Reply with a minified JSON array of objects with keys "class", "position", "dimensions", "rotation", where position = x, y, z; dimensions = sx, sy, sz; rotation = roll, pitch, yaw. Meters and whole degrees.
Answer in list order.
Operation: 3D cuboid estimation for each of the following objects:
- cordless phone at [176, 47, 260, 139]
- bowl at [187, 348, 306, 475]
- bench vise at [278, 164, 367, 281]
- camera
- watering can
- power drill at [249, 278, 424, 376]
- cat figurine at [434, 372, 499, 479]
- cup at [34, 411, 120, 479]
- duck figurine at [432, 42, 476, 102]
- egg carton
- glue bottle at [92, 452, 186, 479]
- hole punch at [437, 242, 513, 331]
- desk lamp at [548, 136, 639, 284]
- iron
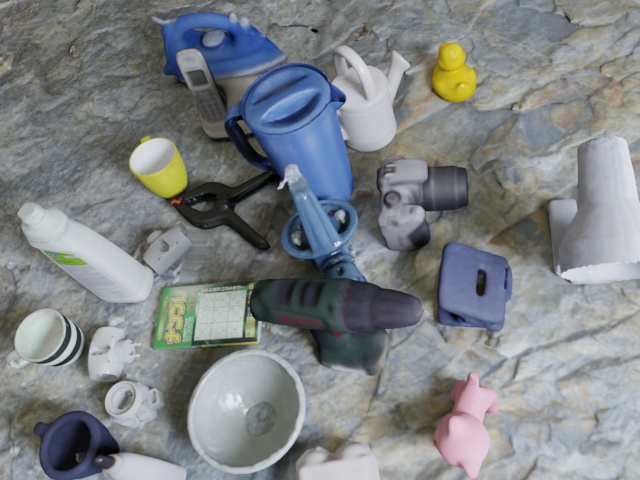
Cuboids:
[{"class":"cordless phone","position":[-0.172,-0.277,1.048],"dimensions":[0.147,0.185,0.094],"rotation":[-9,59,10]},{"class":"bowl","position":[-0.092,0.241,0.793],"dimensions":[0.167,0.075,0.167],"rotation":[-7,59,12]},{"class":"bench vise","position":[0.017,-0.005,0.818],"dimensions":[0.121,0.220,0.206],"rotation":[-41,59,-9]},{"class":"camera","position":[0.160,-0.069,0.887],"dimensions":[0.136,0.101,0.143],"rotation":[-3,60,14]},{"class":"watering can","position":[0.071,-0.251,0.960],"dimensions":[0.100,0.194,0.173],"rotation":[27,71,27]},{"class":"power drill","position":[0.031,0.110,0.755],"dimensions":[0.229,0.209,0.075],"rotation":[6,63,19]},{"class":"cat figurine","position":[0.178,0.225,0.702],"dimensions":[0.067,0.118,0.128],"rotation":[10,64,21]},{"class":"cup","position":[-0.343,0.296,0.818],"dimensions":[0.117,0.095,0.092],"rotation":[14,66,22]},{"class":"duck figurine","position":[0.235,-0.303,1.010],"dimensions":[0.077,0.086,0.104],"rotation":[-19,58,5]},{"class":"egg carton","position":[0.027,0.331,0.710],"dimensions":[0.107,0.069,0.150],"rotation":[-14,58,8]},{"class":"glue bottle","position":[-0.243,0.298,0.742],"dimensions":[0.078,0.173,0.037],"rotation":[-2,60,15]},{"class":"hole punch","position":[0.216,0.063,0.800],"dimensions":[0.101,0.091,0.109],"rotation":[4,62,18]},{"class":"desk lamp","position":[0.357,-0.018,0.735],"dimensions":[0.117,0.214,0.203],"rotation":[-3,60,14]},{"class":"iron","position":[-0.207,-0.407,1.159],"dimensions":[0.257,0.142,0.118],"rotation":[-1,61,15]}]
